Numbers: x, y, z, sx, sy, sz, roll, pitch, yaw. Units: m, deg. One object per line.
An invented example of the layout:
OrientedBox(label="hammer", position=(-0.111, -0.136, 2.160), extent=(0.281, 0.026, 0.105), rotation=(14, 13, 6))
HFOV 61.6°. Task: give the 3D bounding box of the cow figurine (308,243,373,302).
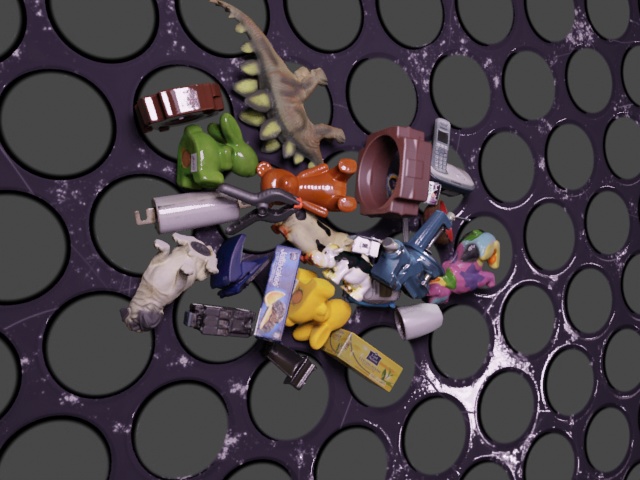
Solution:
OrientedBox(label="cow figurine", position=(0.053, 0.055, 1.187), extent=(0.167, 0.068, 0.098), rotation=(41, 86, -32))

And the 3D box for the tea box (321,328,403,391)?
OrientedBox(label="tea box", position=(0.098, 0.280, 1.268), extent=(0.169, 0.098, 0.068), rotation=(37, 76, -21))

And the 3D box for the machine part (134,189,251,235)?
OrientedBox(label="machine part", position=(-0.259, -0.061, 1.121), extent=(0.243, 0.079, 0.079), rotation=(-12, 95, -24))

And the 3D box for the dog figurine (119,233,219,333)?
OrientedBox(label="dog figurine", position=(-0.308, 0.094, 1.105), extent=(0.190, 0.121, 0.172), rotation=(-54, 156, 20))

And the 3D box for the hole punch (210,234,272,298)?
OrientedBox(label="hole punch", position=(-0.182, 0.055, 1.130), extent=(0.092, 0.142, 0.116), rotation=(49, 58, -18))

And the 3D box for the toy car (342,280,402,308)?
OrientedBox(label="toy car", position=(0.138, 0.108, 1.285), extent=(0.161, 0.103, 0.109), rotation=(3, 88, -26))

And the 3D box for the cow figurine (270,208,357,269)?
OrientedBox(label="cow figurine", position=(-0.003, -0.004, 1.236), extent=(0.194, 0.085, 0.127), rotation=(46, 79, -16))

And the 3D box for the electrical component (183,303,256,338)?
OrientedBox(label="electrical component", position=(-0.213, 0.166, 1.119), extent=(0.134, 0.115, 0.058), rotation=(9, 82, -20))

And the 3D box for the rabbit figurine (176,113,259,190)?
OrientedBox(label="rabbit figurine", position=(-0.212, -0.180, 1.142), extent=(0.170, 0.121, 0.159), rotation=(-3, 84, -42))

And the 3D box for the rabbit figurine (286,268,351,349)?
OrientedBox(label="rabbit figurine", position=(0.001, 0.164, 1.221), extent=(0.173, 0.122, 0.162), rotation=(25, 82, -41))

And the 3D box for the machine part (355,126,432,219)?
OrientedBox(label="machine part", position=(0.168, -0.151, 1.245), extent=(0.087, 0.202, 0.201), rotation=(6, 87, -28))

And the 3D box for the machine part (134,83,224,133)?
OrientedBox(label="machine part", position=(-0.277, -0.261, 1.067), extent=(0.179, 0.179, 0.056), rotation=(-19, 98, -23))

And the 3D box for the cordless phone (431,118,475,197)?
OrientedBox(label="cordless phone", position=(0.333, -0.212, 1.387), extent=(0.146, 0.089, 0.184), rotation=(14, 80, -23))

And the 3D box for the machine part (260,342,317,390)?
OrientedBox(label="machine part", position=(-0.074, 0.278, 1.224), extent=(0.138, 0.039, 0.084), rotation=(46, 78, -19))

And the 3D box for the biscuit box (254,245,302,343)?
OrientedBox(label="biscuit box", position=(-0.088, 0.114, 1.145), extent=(0.059, 0.062, 0.202), rotation=(12, 75, -1))

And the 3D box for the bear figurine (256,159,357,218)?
OrientedBox(label="bear figurine", position=(-0.033, -0.115, 1.146), extent=(0.196, 0.132, 0.120), rotation=(6, 83, -21))

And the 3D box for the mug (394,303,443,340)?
OrientedBox(label="mug", position=(0.249, 0.206, 1.336), extent=(0.107, 0.081, 0.109), rotation=(-13, 128, -5))

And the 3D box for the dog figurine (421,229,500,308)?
OrientedBox(label="dog figurine", position=(0.336, 0.077, 1.363), extent=(0.219, 0.109, 0.191), rotation=(-12, 120, -19))

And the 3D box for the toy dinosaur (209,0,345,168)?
OrientedBox(label="toy dinosaur", position=(-0.083, -0.315, 1.186), extent=(0.198, 0.105, 0.470), rotation=(-29, 102, -22))

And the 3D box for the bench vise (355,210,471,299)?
OrientedBox(label="bench vise", position=(0.220, 0.018, 1.206), extent=(0.240, 0.129, 0.223), rotation=(-51, 125, -10))
